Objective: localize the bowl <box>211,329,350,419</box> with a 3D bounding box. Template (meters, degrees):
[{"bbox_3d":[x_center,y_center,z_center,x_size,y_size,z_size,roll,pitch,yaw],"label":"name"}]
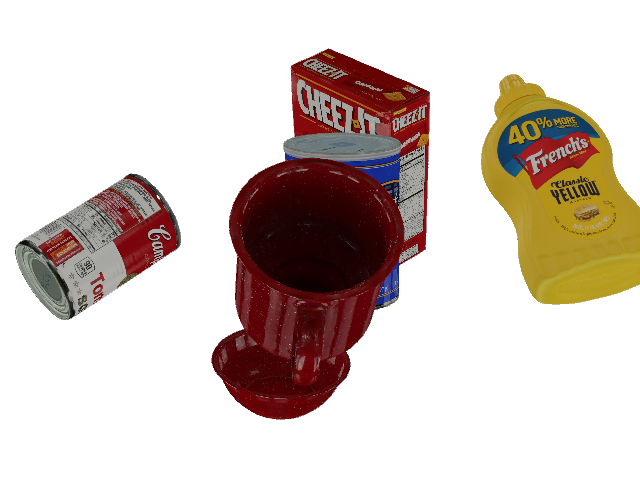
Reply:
[{"bbox_3d":[-0.046,0.161,1.249,0.162,0.055,0.162,2,25,-1],"label":"bowl"}]

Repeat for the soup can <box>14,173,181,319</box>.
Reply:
[{"bbox_3d":[-0.163,0.004,0.785,0.102,0.068,0.069,-36,20,-30],"label":"soup can"}]

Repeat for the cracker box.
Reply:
[{"bbox_3d":[0.044,-0.093,1.243,0.072,0.214,0.164,-30,44,-33],"label":"cracker box"}]

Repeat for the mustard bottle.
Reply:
[{"bbox_3d":[0.173,-0.048,0.792,0.096,0.192,0.058,-13,-33,-5],"label":"mustard bottle"}]

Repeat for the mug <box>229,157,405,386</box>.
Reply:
[{"bbox_3d":[-0.005,0.025,0.587,0.093,0.117,0.081,3,-35,-5],"label":"mug"}]

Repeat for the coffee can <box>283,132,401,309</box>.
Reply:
[{"bbox_3d":[0.019,-0.018,0.944,0.103,0.140,0.103,-1,15,0],"label":"coffee can"}]
